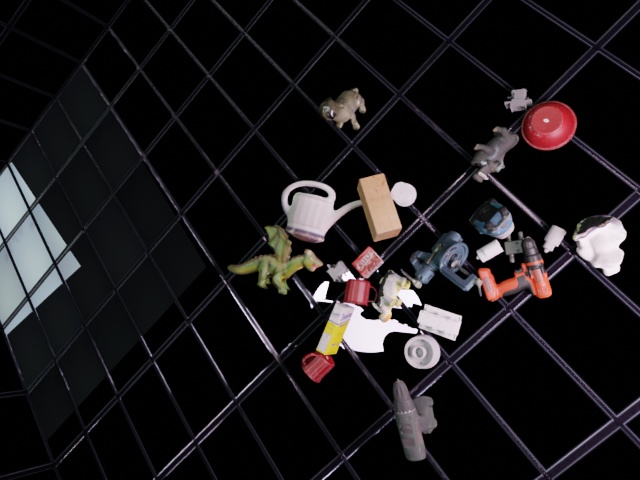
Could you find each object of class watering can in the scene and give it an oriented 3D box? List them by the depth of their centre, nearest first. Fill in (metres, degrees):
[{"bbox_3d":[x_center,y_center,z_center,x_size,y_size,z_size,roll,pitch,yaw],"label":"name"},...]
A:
[{"bbox_3d":[0.006,-0.095,1.888,0.349,0.103,0.225,15,88,20],"label":"watering can"}]

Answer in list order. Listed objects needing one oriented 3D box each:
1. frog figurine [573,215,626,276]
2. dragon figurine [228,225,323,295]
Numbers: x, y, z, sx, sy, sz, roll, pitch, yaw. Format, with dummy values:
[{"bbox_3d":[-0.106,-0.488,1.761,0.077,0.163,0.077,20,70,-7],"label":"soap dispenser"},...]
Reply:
[{"bbox_3d":[0.802,0.013,1.457,0.137,0.124,0.158,-37,102,9],"label":"frog figurine"},{"bbox_3d":[-0.177,0.061,1.914,0.412,0.122,0.241,16,100,27],"label":"dragon figurine"}]
